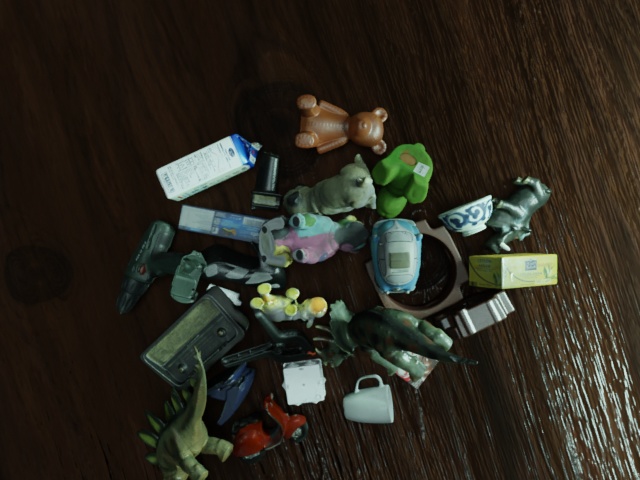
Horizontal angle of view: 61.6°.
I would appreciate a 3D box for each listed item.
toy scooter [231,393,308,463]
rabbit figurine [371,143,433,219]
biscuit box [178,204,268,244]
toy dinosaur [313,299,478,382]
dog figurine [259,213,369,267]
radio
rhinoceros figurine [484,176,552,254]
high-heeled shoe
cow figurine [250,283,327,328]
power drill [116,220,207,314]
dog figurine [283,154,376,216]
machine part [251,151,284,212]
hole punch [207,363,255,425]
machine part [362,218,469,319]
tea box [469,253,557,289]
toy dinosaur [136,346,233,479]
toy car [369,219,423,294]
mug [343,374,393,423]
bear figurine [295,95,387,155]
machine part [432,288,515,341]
[{"bbox_3d":[-0.127,0.416,1.212,0.184,0.075,0.135,-23,109,1],"label":"toy scooter"},{"bbox_3d":[0.167,-0.127,1.181,0.121,0.170,0.159,22,50,0],"label":"rabbit figurine"},{"bbox_3d":[-0.216,-0.035,1.229,0.203,0.063,0.059,11,90,2],"label":"biscuit box"},{"bbox_3d":[0.130,0.193,1.103,0.192,0.405,0.131,32,64,-16],"label":"toy dinosaur"},{"bbox_3d":[-0.002,-0.004,1.184,0.192,0.219,0.108,-9,87,44],"label":"dog figurine"},{"bbox_3d":[-0.276,0.223,1.204,0.229,0.073,0.131,-42,96,14],"label":"radio"},{"bbox_3d":[0.434,-0.056,1.205,0.112,0.073,0.190,40,91,-8],"label":"rhinoceros figurine"},{"bbox_3d":[-0.203,0.084,1.241,0.249,0.086,0.145,-17,121,19],"label":"high-heeled shoe"},{"bbox_3d":[-0.065,0.157,1.202,0.167,0.098,0.068,10,56,11],"label":"cow figurine"},{"bbox_3d":[-0.353,0.078,1.193,0.208,0.086,0.232,13,81,44],"label":"power drill"},{"bbox_3d":[0.015,-0.098,1.171,0.191,0.172,0.121,-17,79,-5],"label":"dog figurine"},{"bbox_3d":[-0.120,-0.135,1.238,0.084,0.039,0.138,4,93,10],"label":"machine part"},{"bbox_3d":[-0.197,0.336,1.201,0.116,0.142,0.092,-36,88,15],"label":"hole punch"},{"bbox_3d":[0.212,0.068,1.203,0.201,0.087,0.201,-26,91,2],"label":"machine part"},{"bbox_3d":[0.415,0.064,1.155,0.169,0.098,0.068,-3,92,-30],"label":"tea box"},{"bbox_3d":[-0.297,0.431,1.163,0.199,0.105,0.471,37,117,17],"label":"toy dinosaur"},{"bbox_3d":[0.157,0.034,1.112,0.109,0.103,0.161,0,89,3],"label":"toy car"},{"bbox_3d":[0.105,0.362,1.212,0.107,0.081,0.109,-10,95,11],"label":"mug"},{"bbox_3d":[0.051,-0.248,1.187,0.196,0.132,0.120,6,94,8],"label":"bear figurine"},{"bbox_3d":[0.327,0.157,1.160,0.179,0.179,0.056,-25,87,2],"label":"machine part"}]
